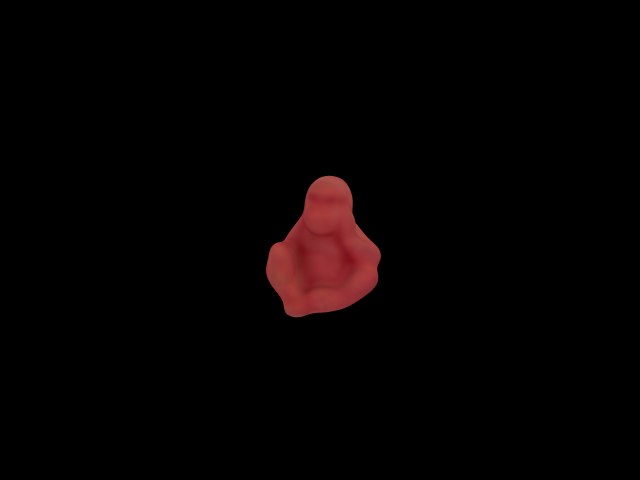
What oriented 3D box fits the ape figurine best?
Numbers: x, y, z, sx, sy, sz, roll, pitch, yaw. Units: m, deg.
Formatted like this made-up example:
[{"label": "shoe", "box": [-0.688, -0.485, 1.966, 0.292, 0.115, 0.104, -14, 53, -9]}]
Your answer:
[{"label": "ape figurine", "box": [0.004, 0.001, 0.400, 0.077, 0.092, 0.076, 1, 7, 12]}]
